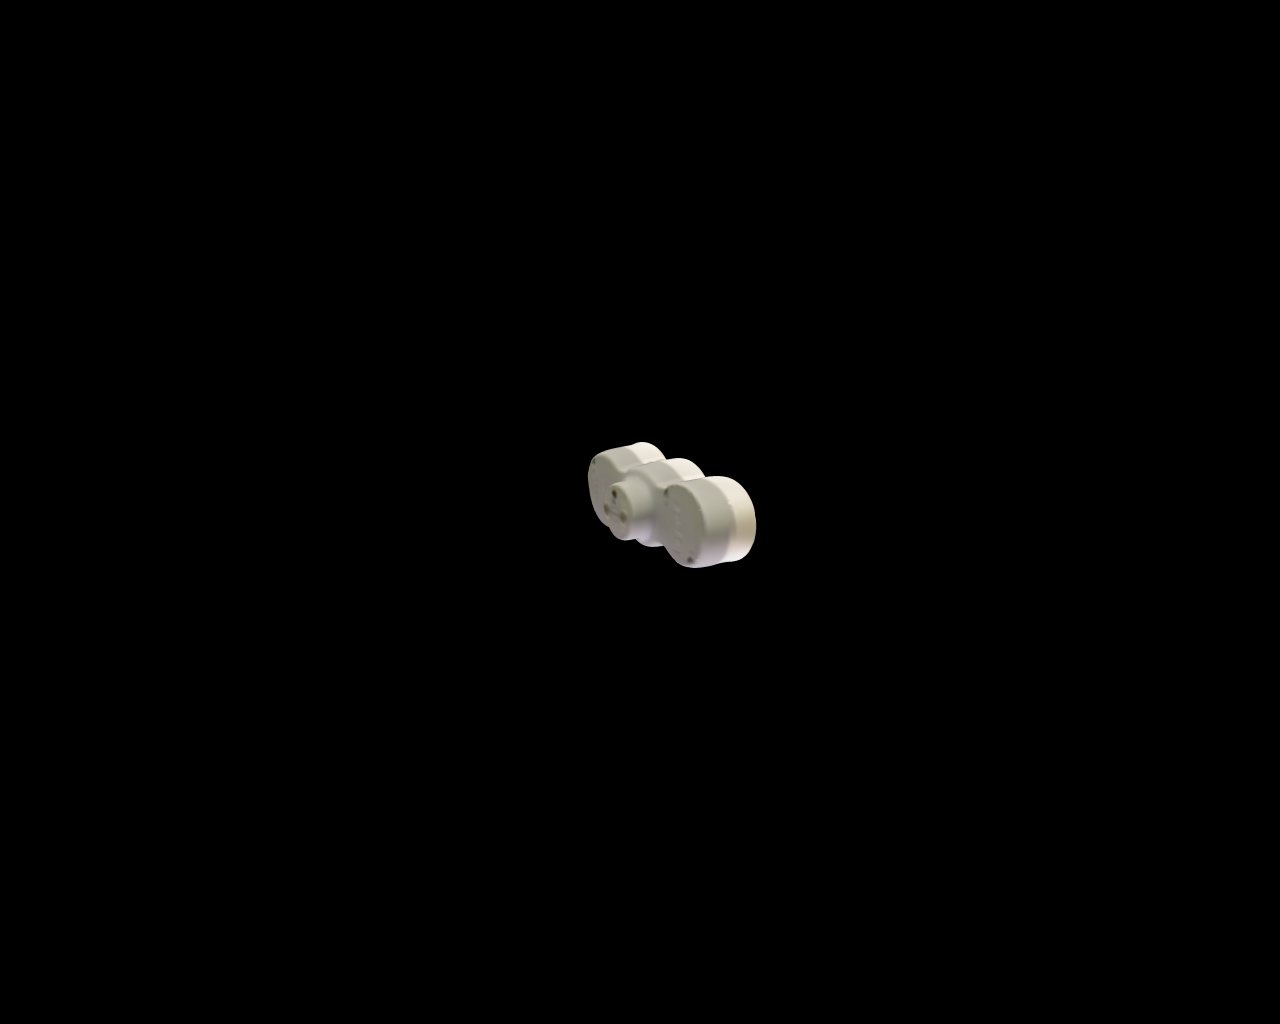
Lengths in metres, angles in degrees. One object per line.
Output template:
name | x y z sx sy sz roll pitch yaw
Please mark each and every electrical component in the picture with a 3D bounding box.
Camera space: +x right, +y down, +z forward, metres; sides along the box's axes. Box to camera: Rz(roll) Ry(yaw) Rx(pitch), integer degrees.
electrical component | 0.001 -0.003 0.650 0.074 0.052 0.138 -11 21 -30
